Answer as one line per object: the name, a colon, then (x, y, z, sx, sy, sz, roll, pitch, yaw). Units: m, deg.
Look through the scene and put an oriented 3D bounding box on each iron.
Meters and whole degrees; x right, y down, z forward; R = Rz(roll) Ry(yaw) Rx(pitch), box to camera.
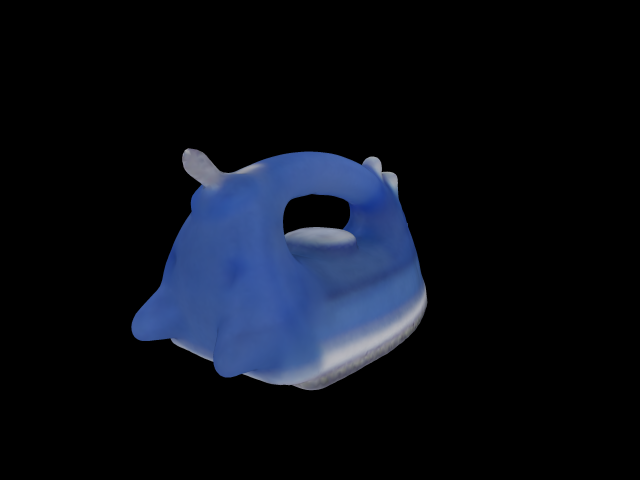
iron: (0.004, 0.001, 0.400, 0.118, 0.141, 0.259, 11, 17, 38)
